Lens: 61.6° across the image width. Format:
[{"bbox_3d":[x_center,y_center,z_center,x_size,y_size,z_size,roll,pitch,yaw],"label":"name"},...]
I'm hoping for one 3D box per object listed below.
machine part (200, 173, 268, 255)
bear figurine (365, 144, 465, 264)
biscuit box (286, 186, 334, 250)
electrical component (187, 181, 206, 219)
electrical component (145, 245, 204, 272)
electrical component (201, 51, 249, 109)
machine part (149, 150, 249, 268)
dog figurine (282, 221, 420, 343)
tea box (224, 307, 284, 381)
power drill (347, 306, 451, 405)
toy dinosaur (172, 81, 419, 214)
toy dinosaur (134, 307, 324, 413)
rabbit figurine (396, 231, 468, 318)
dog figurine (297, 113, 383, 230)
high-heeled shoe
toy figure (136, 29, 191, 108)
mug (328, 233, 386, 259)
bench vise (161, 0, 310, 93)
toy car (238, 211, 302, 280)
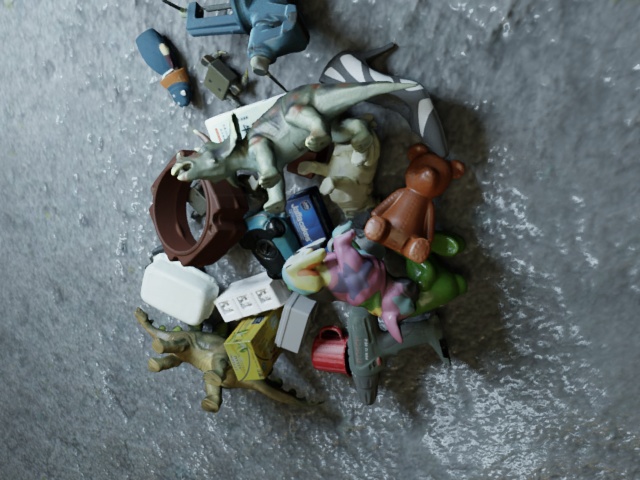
[{"bbox_3d":[-0.180,-0.051,1.116,0.079,0.079,0.243,40,119,-1],"label":"machine part"},{"bbox_3d":[0.169,-0.069,0.928,0.120,0.132,0.195,30,96,5],"label":"bear figurine"},{"bbox_3d":[-0.002,-0.003,1.082,0.059,0.063,0.202,-16,107,24],"label":"biscuit box"},{"bbox_3d":[-0.262,-0.087,1.161,0.063,0.021,0.094,45,121,-3],"label":"electrical component"},{"bbox_3d":[-0.331,0.070,1.237,0.115,0.058,0.134,-17,106,23],"label":"electrical component"},{"bbox_3d":[-0.180,-0.309,1.021,0.102,0.045,0.078,39,149,3],"label":"electrical component"},{"bbox_3d":[-0.247,-0.062,1.066,0.201,0.087,0.201,-39,68,33],"label":"machine part"},{"bbox_3d":[0.062,0.089,0.929,0.191,0.108,0.219,-32,98,2],"label":"dog figurine"},{"bbox_3d":[-0.130,0.215,1.165,0.068,0.169,0.098,-10,108,24],"label":"tea box"},{"bbox_3d":[0.159,0.229,1.103,0.207,0.086,0.231,-10,107,17],"label":"power drill"},{"bbox_3d":[-0.046,-0.186,0.893,0.405,0.131,0.192,-31,63,11],"label":"toy dinosaur"},{"bbox_3d":[-0.212,0.277,1.206,0.471,0.198,0.105,33,119,4],"label":"toy dinosaur"},{"bbox_3d":[0.192,0.039,1.004,0.159,0.121,0.170,-25,89,23],"label":"rabbit figurine"},{"bbox_3d":[0.078,-0.118,0.976,0.172,0.190,0.121,-43,50,14],"label":"dog figurine"},{"bbox_3d":[0.108,-0.223,0.918,0.145,0.086,0.248,-29,83,7],"label":"high-heeled shoe"},{"bbox_3d":[-0.295,-0.331,1.042,0.058,0.064,0.154,-35,106,-9],"label":"toy figure"},{"bbox_3d":[0.065,0.026,1.026,0.109,0.107,0.081,58,163,-20],"label":"mug"},{"bbox_3d":[-0.134,-0.372,0.905,0.241,0.129,0.223,3,88,19],"label":"bench vise"},{"bbox_3d":[-0.083,-0.001,1.087,0.109,0.103,0.161,-22,113,39],"label":"toy car"}]
